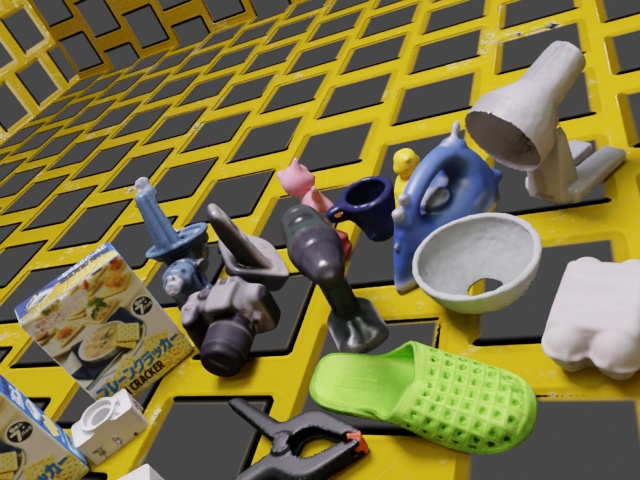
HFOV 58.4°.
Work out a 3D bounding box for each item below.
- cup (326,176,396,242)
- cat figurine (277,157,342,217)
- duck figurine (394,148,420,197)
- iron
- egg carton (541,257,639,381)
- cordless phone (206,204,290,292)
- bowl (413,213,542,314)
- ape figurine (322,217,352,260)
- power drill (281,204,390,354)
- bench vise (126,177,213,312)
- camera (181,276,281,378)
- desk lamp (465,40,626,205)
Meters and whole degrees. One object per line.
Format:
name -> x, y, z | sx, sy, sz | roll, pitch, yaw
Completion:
cup -> 0.076, -0.038, 0.937 | 0.117, 0.095, 0.091 | -26, 33, 2
cat figurine -> -0.028, -0.095, 1.064 | 0.067, 0.118, 0.127 | -34, 34, -10
duck figurine -> 0.158, -0.116, 0.995 | 0.077, 0.086, 0.104 | -27, 33, 0
iron -> 0.167, -0.056, 0.856 | 0.118, 0.142, 0.259 | 11, 49, 43
egg carton -> 0.314, 0.083, 0.634 | 0.107, 0.070, 0.150 | 3, 44, 37
cordless phone -> -0.135, -0.002, 0.951 | 0.094, 0.185, 0.147 | -32, 34, -7
bowl -> 0.211, 0.042, 0.754 | 0.167, 0.075, 0.167 | -18, 34, 13
ape figurine -> 0.009, 0.003, 0.930 | 0.078, 0.092, 0.076 | -28, 33, -1
power drill -> 0.016, 0.053, 0.752 | 0.075, 0.209, 0.229 | -29, 33, -2
bench vise -> -0.248, 0.002, 0.991 | 0.121, 0.220, 0.206 | -33, 34, -10
camera -> -0.149, 0.130, 0.859 | 0.143, 0.101, 0.137 | -12, 36, 21
desk lamp -> 0.322, -0.156, 0.820 | 0.203, 0.214, 0.117 | -38, 35, -17
